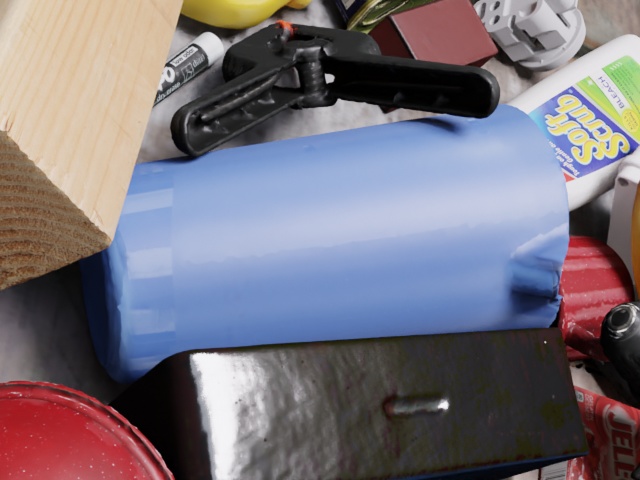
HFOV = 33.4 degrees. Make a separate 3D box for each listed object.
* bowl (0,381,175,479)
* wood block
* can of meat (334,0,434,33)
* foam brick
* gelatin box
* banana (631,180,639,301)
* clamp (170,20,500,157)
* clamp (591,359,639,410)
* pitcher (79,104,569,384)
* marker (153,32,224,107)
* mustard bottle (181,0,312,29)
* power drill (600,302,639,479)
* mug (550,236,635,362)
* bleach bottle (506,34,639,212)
[{"bbox_3d":[-0.133,0.139,0.430,0.162,0.162,0.055,68,13,10],"label":"bowl"},{"bbox_3d":[-0.138,-0.085,0.516,0.090,0.090,0.206,51,31,-36],"label":"wood block"},{"bbox_3d":[0.046,-0.196,0.746,0.101,0.058,0.084,-20,79,-36],"label":"can of meat"},{"bbox_3d":[0.072,-0.130,0.735,0.078,0.053,0.051,-25,83,-37],"label":"foam brick"},{"bbox_3d":[0.181,0.146,0.694,0.073,0.030,0.089,22,60,-22],"label":"gelatin box"},{"bbox_3d":[0.234,0.037,0.687,0.197,0.037,0.069,49,56,-39],"label":"banana"},{"bbox_3d":[0.005,-0.094,0.604,0.164,0.210,0.036,-5,112,-1],"label":"clamp"},{"bbox_3d":[0.257,0.106,0.749,0.171,0.039,0.120,18,44,-21],"label":"clamp"},{"bbox_3d":[-0.004,0.001,0.576,0.242,0.149,0.145,-8,71,-19],"label":"pitcher"},{"bbox_3d":[-0.101,-0.088,0.632,0.020,0.020,0.121,48,54,-5],"label":"marker"},{"bbox_3d":[-0.073,-0.181,0.665,0.191,0.058,0.096,8,59,-29],"label":"mustard bottle"},{"bbox_3d":[0.184,0.148,0.618,0.184,0.057,0.187,40,79,-32],"label":"power drill"},{"bbox_3d":[0.153,0.043,0.676,0.081,0.117,0.093,-3,113,-37],"label":"mug"},{"bbox_3d":[0.164,-0.057,0.755,0.250,0.068,0.102,-34,90,-34],"label":"bleach bottle"}]
